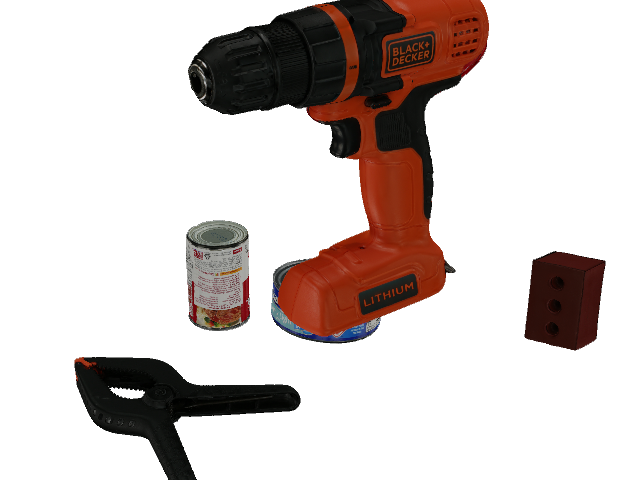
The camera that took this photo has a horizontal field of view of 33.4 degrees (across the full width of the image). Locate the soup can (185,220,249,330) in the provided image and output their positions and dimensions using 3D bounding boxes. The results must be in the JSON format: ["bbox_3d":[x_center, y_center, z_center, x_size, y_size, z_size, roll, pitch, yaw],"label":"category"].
[{"bbox_3d":[-0.111,0.037,1.158,0.068,0.102,0.068,1,25,-1],"label":"soup can"}]

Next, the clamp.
[{"bbox_3d":[-0.134,0.149,0.974,0.210,0.036,0.164,23,36,31],"label":"clamp"}]

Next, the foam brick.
[{"bbox_3d":[0.224,0.055,0.979,0.053,0.078,0.051,12,17,33],"label":"foam brick"}]

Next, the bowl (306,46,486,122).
[{"bbox_3d":[0.053,-0.160,0.885,0.162,0.055,0.162,-21,26,11],"label":"bowl"}]

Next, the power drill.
[{"bbox_3d":[0.014,-0.042,0.601,0.184,0.188,0.057,-17,34,-29],"label":"power drill"}]

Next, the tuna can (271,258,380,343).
[{"bbox_3d":[0.005,0.045,0.814,0.086,0.034,0.086,4,22,-2],"label":"tuna can"}]
